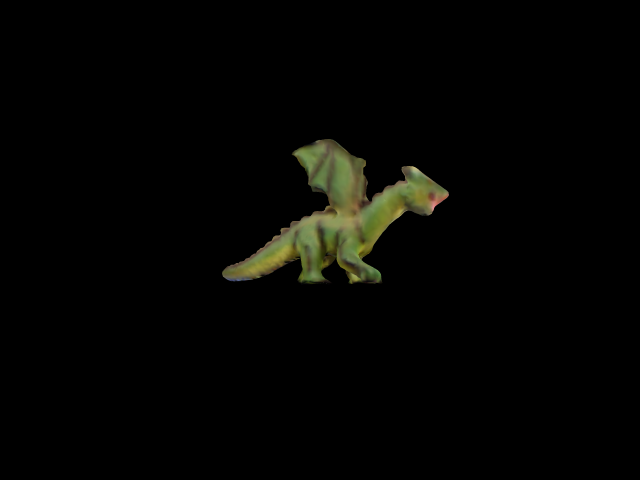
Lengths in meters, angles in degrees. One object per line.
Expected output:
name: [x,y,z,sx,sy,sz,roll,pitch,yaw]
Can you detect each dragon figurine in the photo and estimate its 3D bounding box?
dragon figurine: [0.003,-0.043,0.850,0.410,0.243,0.122,-1,-3,24]
